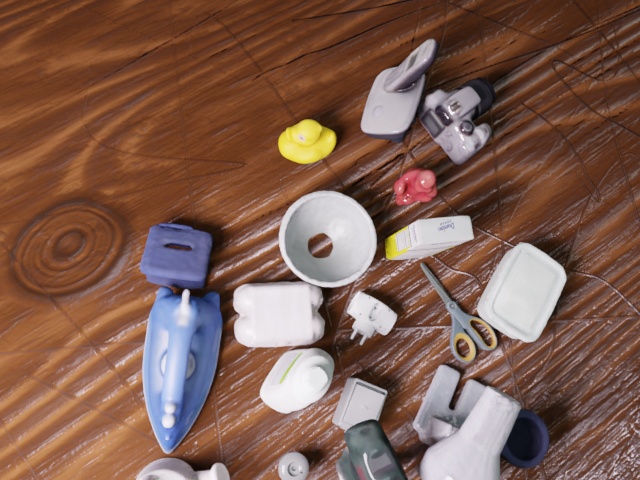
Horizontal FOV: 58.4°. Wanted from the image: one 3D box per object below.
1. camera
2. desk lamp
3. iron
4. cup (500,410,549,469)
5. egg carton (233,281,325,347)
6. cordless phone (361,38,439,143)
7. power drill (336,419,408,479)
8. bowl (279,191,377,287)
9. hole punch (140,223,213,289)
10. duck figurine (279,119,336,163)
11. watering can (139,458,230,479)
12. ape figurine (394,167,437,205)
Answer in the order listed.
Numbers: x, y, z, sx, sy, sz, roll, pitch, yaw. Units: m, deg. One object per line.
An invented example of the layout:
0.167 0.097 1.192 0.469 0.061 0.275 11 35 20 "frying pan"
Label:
0.280 -0.241 1.084 0.137 0.100 0.143 -36 87 -16 "camera"
0.224 0.303 0.895 0.118 0.213 0.203 28 74 -4 "desk lamp"
-0.214 0.197 0.866 0.119 0.141 0.258 7 77 -10 "iron"
0.311 0.336 0.967 0.118 0.095 0.092 -13 81 -14 "cup"
-0.067 0.123 0.950 0.150 0.069 0.107 -3 78 -12 "egg carton"
0.147 -0.266 1.018 0.094 0.185 0.148 18 75 -7 "cordless phone"
0.093 0.379 0.854 0.076 0.208 0.229 -22 83 -15 "power drill"
0.009 0.004 0.989 0.167 0.074 0.167 2 77 -11 "bowl"
-0.232 0.022 0.927 0.109 0.091 0.101 8 76 -9 "hole punch"
-0.018 -0.185 1.019 0.105 0.086 0.077 -6 79 -12 "duck figurine"
-0.215 0.366 0.802 0.101 0.194 0.173 44 73 1 "watering can"
0.180 -0.102 1.038 0.078 0.092 0.076 28 74 -4 "ape figurine"
